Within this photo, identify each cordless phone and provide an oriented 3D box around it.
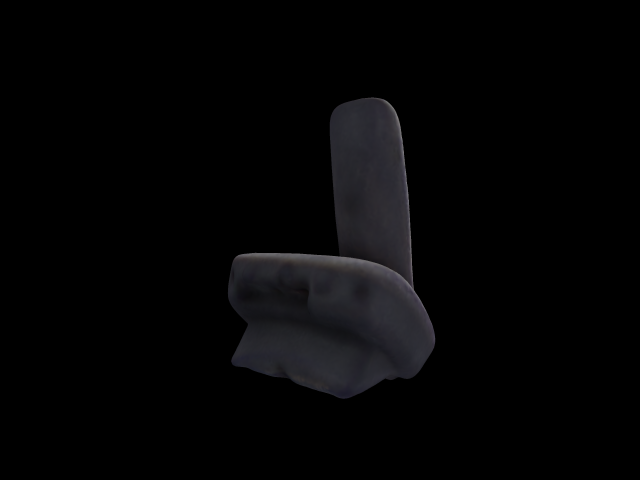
[{"bbox_3d":[0.004,0.001,0.400,0.147,0.185,0.094,2,3,36],"label":"cordless phone"}]
